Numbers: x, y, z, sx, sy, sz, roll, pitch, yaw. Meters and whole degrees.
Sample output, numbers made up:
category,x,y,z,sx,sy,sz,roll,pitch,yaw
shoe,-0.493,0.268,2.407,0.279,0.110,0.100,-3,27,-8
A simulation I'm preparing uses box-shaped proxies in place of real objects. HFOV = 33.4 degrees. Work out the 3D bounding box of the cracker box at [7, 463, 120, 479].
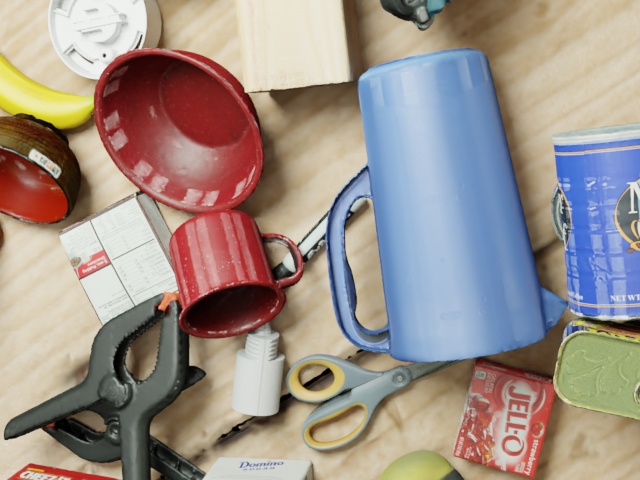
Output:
category,x,y,z,sx,sy,sz,roll,pitch,yaw
cracker box,-0.219,0.332,1.011,0.164,0.072,0.214,7,100,11

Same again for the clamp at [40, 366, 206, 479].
category,x,y,z,sx,sy,sz,roll,pitch,yaw
clamp,-0.178,0.163,0.994,0.171,0.039,0.120,10,98,9

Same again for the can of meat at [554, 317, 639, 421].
category,x,y,z,sx,sy,sz,roll,pitch,yaw
can of meat,0.230,0.095,0.804,0.102,0.084,0.057,10,98,12

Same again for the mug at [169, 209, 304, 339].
category,x,y,z,sx,sy,sz,roll,pitch,yaw
mug,-0.072,0.025,0.923,0.117,0.093,0.081,-14,60,-7

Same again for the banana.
category,x,y,z,sx,sy,sz,roll,pitch,yaw
banana,-0.281,-0.154,0.971,0.198,0.037,0.069,32,91,4

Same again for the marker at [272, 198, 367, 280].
category,x,y,z,sx,sy,sz,roll,pitch,yaw
marker,-0.006,0.001,0.948,0.020,0.020,0.121,44,103,2

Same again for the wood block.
category,x,y,z,sx,sy,sz,roll,pitch,yaw
wood block,-0.022,-0.229,0.881,0.090,0.090,0.206,-5,97,11

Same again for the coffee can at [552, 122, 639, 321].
category,x,y,z,sx,sy,sz,roll,pitch,yaw
coffee can,0.237,-0.017,0.819,0.103,0.102,0.140,-6,97,11

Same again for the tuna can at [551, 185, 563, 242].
category,x,y,z,sx,sy,sz,roll,pitch,yaw
tuna can,0.236,-0.026,0.890,0.086,0.033,0.086,2,98,11

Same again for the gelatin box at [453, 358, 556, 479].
category,x,y,z,sx,sy,sz,roll,pitch,yaw
gelatin box,0.162,0.155,0.932,0.073,0.030,0.089,14,101,8

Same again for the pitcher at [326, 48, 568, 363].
category,x,y,z,sx,sy,sz,roll,pitch,yaw
pitcher,0.092,-0.025,0.871,0.145,0.148,0.243,-7,94,51

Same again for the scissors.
category,x,y,z,sx,sy,sz,roll,pitch,yaw
scissors,0.054,0.112,0.954,0.202,0.016,0.096,-40,90,13

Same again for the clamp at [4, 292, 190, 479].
category,x,y,z,sx,sy,sz,roll,pitch,yaw
clamp,-0.169,0.144,0.944,0.165,0.036,0.210,38,98,15

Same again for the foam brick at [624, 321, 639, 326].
category,x,y,z,sx,sy,sz,roll,pitch,yaw
foam brick,0.269,0.096,0.879,0.051,0.078,0.053,-24,93,15

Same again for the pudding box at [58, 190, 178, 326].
category,x,y,z,sx,sy,sz,roll,pitch,yaw
pudding box,-0.174,0.023,0.974,0.090,0.039,0.113,-26,95,12

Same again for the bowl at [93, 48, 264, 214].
category,x,y,z,sx,sy,sz,roll,pitch,yaw
bowl,-0.111,-0.103,0.915,0.162,0.055,0.162,15,131,17

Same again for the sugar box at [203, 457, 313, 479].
category,x,y,z,sx,sy,sz,roll,pitch,yaw
sugar box,-0.066,0.236,0.913,0.093,0.176,0.048,0,96,11
